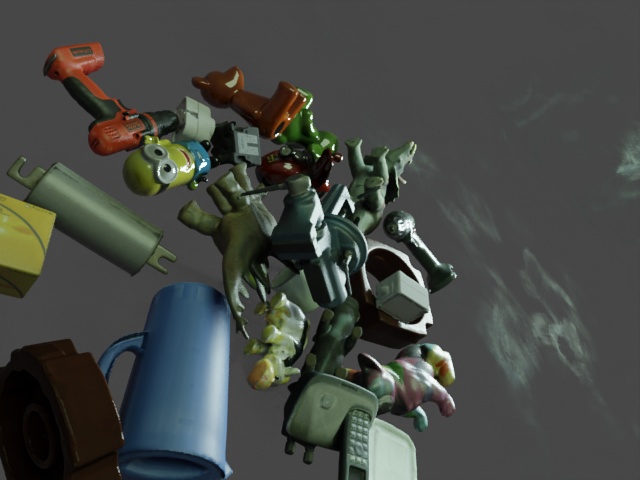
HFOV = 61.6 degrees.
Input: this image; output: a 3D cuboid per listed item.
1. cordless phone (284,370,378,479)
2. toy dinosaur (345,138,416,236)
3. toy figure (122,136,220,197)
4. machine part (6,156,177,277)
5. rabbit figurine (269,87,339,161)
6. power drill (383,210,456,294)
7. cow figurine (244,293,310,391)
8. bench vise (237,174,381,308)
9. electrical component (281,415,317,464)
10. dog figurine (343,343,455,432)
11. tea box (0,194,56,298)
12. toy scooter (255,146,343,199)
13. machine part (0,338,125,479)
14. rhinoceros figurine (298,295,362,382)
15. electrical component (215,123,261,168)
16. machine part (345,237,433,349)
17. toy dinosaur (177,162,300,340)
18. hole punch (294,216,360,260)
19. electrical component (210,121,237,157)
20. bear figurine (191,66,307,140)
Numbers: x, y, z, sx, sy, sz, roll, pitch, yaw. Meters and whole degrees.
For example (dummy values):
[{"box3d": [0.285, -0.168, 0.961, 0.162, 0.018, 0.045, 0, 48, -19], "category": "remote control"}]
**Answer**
[{"box3d": [0.014, 0.294, 0.769, 0.146, 0.089, 0.184, 30, 44, -31], "category": "cordless phone"}, {"box3d": [0.104, -0.089, 1.205, 0.191, 0.131, 0.405, 68, 36, -44], "category": "toy dinosaur"}, {"box3d": [-0.242, -0.119, 0.885, 0.082, 0.089, 0.180, 40, 26, 7], "category": "toy figure"}, {"box3d": [-0.306, -0.026, 0.733, 0.243, 0.079, 0.079, 36, 38, -22], "category": "machine part"}, {"box3d": [-0.025, -0.229, 1.183, 0.170, 0.121, 0.159, 27, 48, -27], "category": "rabbit figurine"}, {"box3d": [0.219, 0.022, 1.235, 0.207, 0.086, 0.232, 46, 14, -3], "category": "power drill"}, {"box3d": [-0.063, 0.172, 0.844, 0.098, 0.068, 0.167, 39, 38, -27], "category": "cow figurine"}, {"box3d": [0.006, -0.025, 0.836, 0.223, 0.129, 0.241, 62, 33, -22], "category": "bench vise"}, {"box3d": [-0.026, 0.287, 0.818, 0.063, 0.021, 0.094, 36, 37, -22], "category": "electrical component"}, {"box3d": [0.134, 0.242, 0.965, 0.219, 0.108, 0.191, 31, 43, -22], "category": "dog figurine"}, {"box3d": [-0.407, -0.009, 0.613, 0.169, 0.068, 0.098, 23, 44, -36], "category": "tea box"}, {"box3d": [-0.033, -0.146, 1.092, 0.184, 0.135, 0.075, 16, 50, -38], "category": "toy scooter"}, {"box3d": [-0.259, 0.185, 0.526, 0.056, 0.179, 0.179, -8, 66, -52], "category": "machine part"}, {"box3d": [0.024, 0.171, 0.905, 0.073, 0.112, 0.190, 20, 53, 4], "category": "rhinoceros figurine"}, {"box3d": [-0.139, -0.170, 1.000, 0.119, 0.048, 0.074, 2, 85, -54], "category": "electrical component"}, {"box3d": [0.124, 0.109, 1.087, 0.201, 0.087, 0.201, 23, 45, -36], "category": "machine part"}, {"box3d": [-0.117, -0.007, 0.852, 0.198, 0.105, 0.471, 48, 17, -13], "category": "toy dinosaur"}, {"box3d": [-0.002, -0.003, 0.999, 0.092, 0.142, 0.116, 13, 20, -43], "category": "hole punch"}, {"box3d": [-0.175, -0.193, 1.043, 0.102, 0.045, 0.078, -33, 100, -57], "category": "electrical component"}, {"box3d": [-0.144, -0.292, 1.070, 0.196, 0.132, 0.120, 40, 10, 7], "category": "bear figurine"}]
